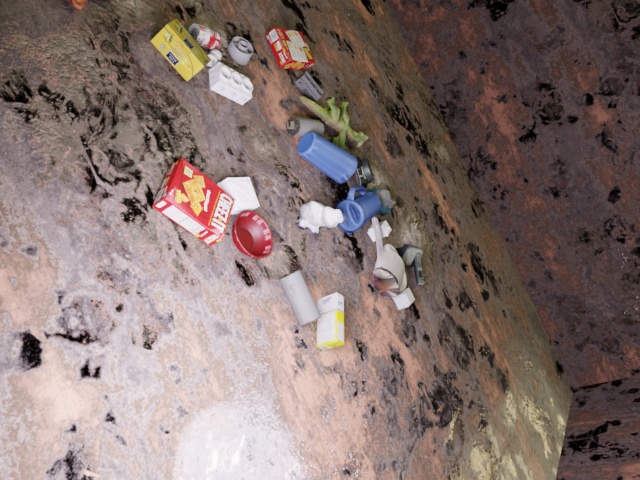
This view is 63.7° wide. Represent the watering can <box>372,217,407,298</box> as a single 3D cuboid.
[{"bbox_3d":[0.273,0.091,2.145,0.343,0.103,0.229,59,34,-23],"label":"watering can"}]

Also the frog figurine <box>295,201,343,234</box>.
[{"bbox_3d":[0.006,-0.095,1.881,0.135,0.157,0.126,41,39,-31],"label":"frog figurine"}]

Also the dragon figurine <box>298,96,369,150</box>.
[{"bbox_3d":[0.064,-0.496,2.287,0.411,0.121,0.245,-1,77,-44],"label":"dragon figurine"}]
